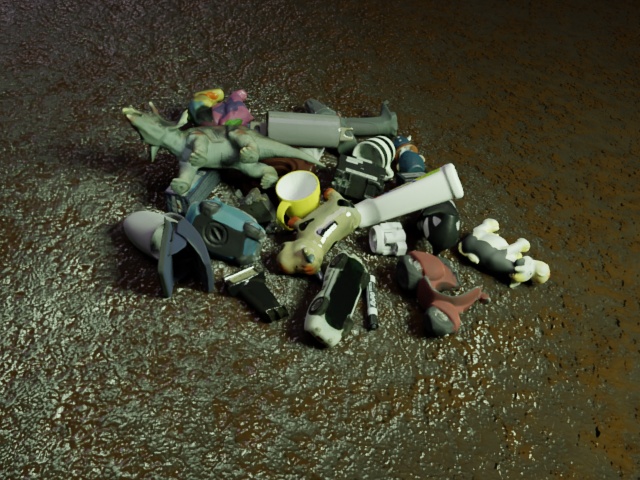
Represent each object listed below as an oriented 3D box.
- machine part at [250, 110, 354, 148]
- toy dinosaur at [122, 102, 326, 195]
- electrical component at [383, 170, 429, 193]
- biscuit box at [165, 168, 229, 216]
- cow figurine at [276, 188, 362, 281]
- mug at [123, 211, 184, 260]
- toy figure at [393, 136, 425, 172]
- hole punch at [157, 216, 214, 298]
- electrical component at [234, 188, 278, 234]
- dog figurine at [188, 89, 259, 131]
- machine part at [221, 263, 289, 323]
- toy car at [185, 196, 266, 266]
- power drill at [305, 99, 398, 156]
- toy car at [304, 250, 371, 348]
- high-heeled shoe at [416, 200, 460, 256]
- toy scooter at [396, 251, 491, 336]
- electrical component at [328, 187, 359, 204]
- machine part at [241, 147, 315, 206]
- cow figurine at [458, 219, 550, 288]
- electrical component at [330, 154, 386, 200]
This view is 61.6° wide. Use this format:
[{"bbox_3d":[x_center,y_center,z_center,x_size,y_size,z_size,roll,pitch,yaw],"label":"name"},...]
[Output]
[{"bbox_3d":[-0.040,-0.255,1.244,0.243,0.079,0.079,2,42,-9],"label":"machine part"},{"bbox_3d":[-0.205,-0.197,1.137,0.405,0.131,0.192,1,45,-22],"label":"toy dinosaur"},{"bbox_3d":[0.195,-0.122,1.203,0.119,0.047,0.075,-5,19,-3],"label":"electrical component"},{"bbox_3d":[-0.265,-0.134,1.184,0.059,0.062,0.203,14,43,11],"label":"biscuit box"},{"bbox_3d":[-0.002,-0.003,1.038,0.195,0.085,0.127,-39,45,-16],"label":"cow figurine"},{"bbox_3d":[-0.323,-0.023,1.048,0.107,0.080,0.109,21,50,29],"label":"mug"},{"bbox_3d":[0.209,-0.199,1.297,0.064,0.057,0.155,2,38,-11],"label":"toy figure"},{"bbox_3d":[-0.237,0.031,0.962,0.092,0.142,0.116,-4,57,-6],"label":"hole punch"},{"bbox_3d":[-0.125,-0.061,1.096,0.078,0.102,0.045,-11,36,22],"label":"electrical component"},{"bbox_3d":[-0.224,-0.268,1.305,0.192,0.108,0.219,-4,46,-10],"label":"dog figurine"},{"bbox_3d":[-0.114,0.096,0.966,0.084,0.039,0.139,-22,46,-36],"label":"machine part"},{"bbox_3d":[-0.177,-0.024,1.046,0.162,0.109,0.103,19,26,3],"label":"toy car"},{"bbox_3d":[0.085,-0.311,1.393,0.207,0.085,0.232,-6,45,-16],"label":"power drill"},{"bbox_3d":[0.033,0.098,0.948,0.073,0.056,0.202,41,43,-13],"label":"toy car"},{"bbox_3d":[0.249,-0.061,1.084,0.086,0.145,0.249,11,45,6],"label":"high-heeled shoe"},{"bbox_3d":[0.227,0.087,0.974,0.135,0.075,0.184,-11,48,-15],"label":"toy scooter"},{"bbox_3d":[0.054,-0.091,1.192,0.063,0.021,0.094,-15,45,-20],"label":"electrical component"},{"bbox_3d":[-0.094,-0.147,1.217,0.179,0.056,0.179,1,43,-1],"label":"machine part"},{"bbox_3d":[0.355,0.036,1.043,0.098,0.068,0.168,-28,48,-23],"label":"cow figurine"},{"bbox_3d":[0.087,-0.139,1.196,0.115,0.058,0.134,20,27,0],"label":"electrical component"}]
